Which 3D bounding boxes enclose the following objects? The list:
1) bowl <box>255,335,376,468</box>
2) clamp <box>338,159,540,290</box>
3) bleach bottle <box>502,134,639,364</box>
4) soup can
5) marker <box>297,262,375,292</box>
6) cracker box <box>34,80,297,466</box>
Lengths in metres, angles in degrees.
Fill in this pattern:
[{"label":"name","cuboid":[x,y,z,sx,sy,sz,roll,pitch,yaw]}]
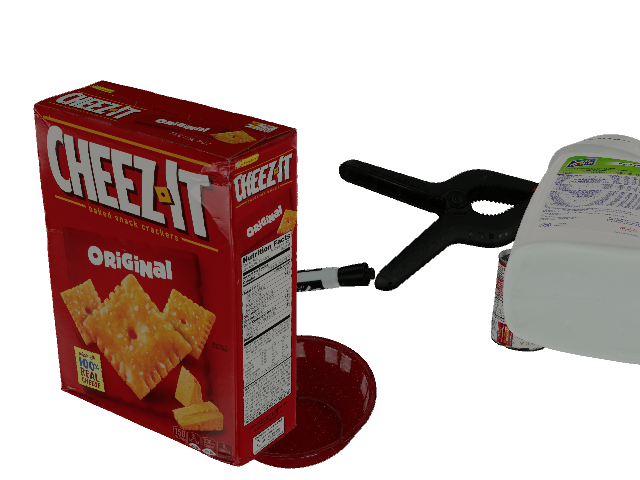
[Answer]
[{"label":"bowl","cuboid":[-0.025,0.164,1.023,0.162,0.055,0.162,-4,37,3]},{"label":"clamp","cuboid":[0.130,-0.020,1.053,0.210,0.164,0.036,-2,-40,-5]},{"label":"bleach bottle","cuboid":[0.181,-0.014,0.660,0.103,0.068,0.250,8,25,18]},{"label":"soup can","cuboid":[0.232,0.068,1.220,0.068,0.102,0.068,3,18,-1]},{"label":"marker","cuboid":[-0.014,0.033,0.869,0.121,0.020,0.020,-7,-2,19]},{"label":"cracker box","cuboid":[-0.099,0.021,0.687,0.164,0.214,0.072,17,30,31]}]
